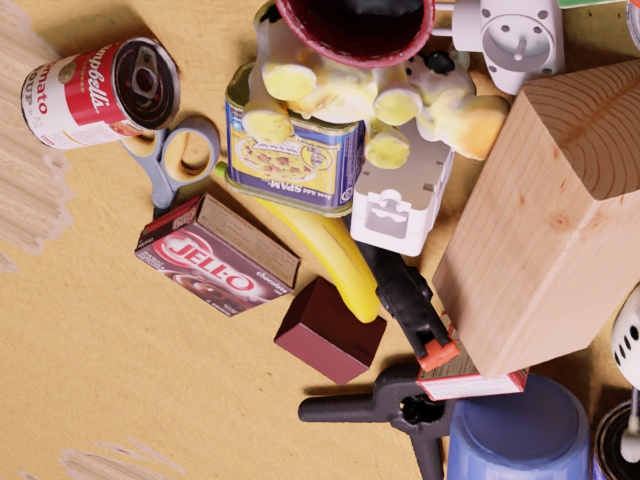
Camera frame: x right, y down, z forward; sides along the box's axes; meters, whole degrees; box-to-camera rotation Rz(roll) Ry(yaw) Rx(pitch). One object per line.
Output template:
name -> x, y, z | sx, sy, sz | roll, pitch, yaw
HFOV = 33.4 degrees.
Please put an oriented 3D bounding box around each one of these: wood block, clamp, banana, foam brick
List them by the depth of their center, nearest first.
wood block -> 0.152, -0.006, 0.684 | 0.090, 0.090, 0.206 | -14, 149, -20
clamp -> 0.064, 0.041, 0.786 | 0.039, 0.171, 0.120 | -35, 133, 11
banana -> 0.002, 0.000, 0.854 | 0.197, 0.037, 0.070 | 48, 161, -25
foam brick -> 0.009, 0.081, 0.930 | 0.078, 0.053, 0.051 | 35, 143, -13
clamp -> 0.090, 0.169, 1.005 | 0.164, 0.036, 0.210 | 33, 142, -12

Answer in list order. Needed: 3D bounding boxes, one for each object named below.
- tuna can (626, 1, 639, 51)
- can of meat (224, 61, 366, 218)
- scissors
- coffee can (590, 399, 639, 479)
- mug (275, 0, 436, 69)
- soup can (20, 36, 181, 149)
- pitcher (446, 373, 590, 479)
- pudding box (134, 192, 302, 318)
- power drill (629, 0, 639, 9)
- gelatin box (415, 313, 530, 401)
tuna can -> 0.211, -0.129, 0.573 | 0.086, 0.033, 0.086 | 16, 142, 12
can of meat -> -0.018, -0.072, 0.755 | 0.102, 0.057, 0.084 | 16, 141, 11
scissors -> -0.144, -0.051, 0.887 | 0.096, 0.016, 0.202 | 34, 143, -9
coffee can -> 0.278, 0.212, 0.896 | 0.103, 0.102, 0.140 | 10, 141, 19
mug -> 0.019, -0.160, 0.604 | 0.117, 0.081, 0.093 | 10, 141, 18
soup can -> -0.162, -0.106, 0.786 | 0.102, 0.068, 0.068 | -6, 134, 36
pitcher -> 0.166, 0.223, 0.915 | 0.149, 0.144, 0.243 | 34, 143, 39
pudding box -> -0.086, 0.015, 0.903 | 0.113, 0.039, 0.090 | 34, 143, -29
power drill -> 0.137, -0.210, 0.446 | 0.188, 0.057, 0.185 | 45, 141, 11
gelatin box -> 0.128, 0.089, 0.855 | 0.089, 0.073, 0.030 | -15, 128, 41
